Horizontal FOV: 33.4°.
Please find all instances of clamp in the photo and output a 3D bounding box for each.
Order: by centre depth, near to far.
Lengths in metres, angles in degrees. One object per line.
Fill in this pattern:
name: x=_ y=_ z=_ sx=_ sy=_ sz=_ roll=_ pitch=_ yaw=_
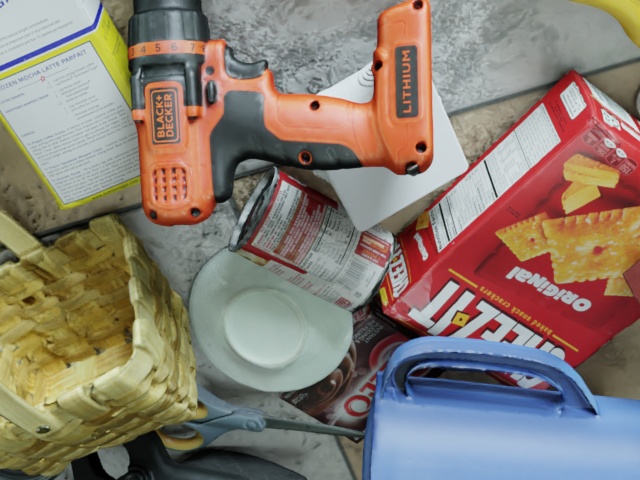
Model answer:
clamp: x=-0.137 y=0.196 z=0.878 sx=0.120 sy=0.171 sz=0.039 roll=-41 pitch=165 yaw=-7

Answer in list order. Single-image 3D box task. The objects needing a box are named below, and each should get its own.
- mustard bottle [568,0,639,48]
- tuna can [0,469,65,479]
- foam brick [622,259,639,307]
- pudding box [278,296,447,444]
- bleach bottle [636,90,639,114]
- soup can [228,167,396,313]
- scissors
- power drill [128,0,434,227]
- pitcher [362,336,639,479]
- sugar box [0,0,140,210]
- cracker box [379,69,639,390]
mustard bottle: x=0.223 y=-0.165 z=0.667 sx=0.191 sy=0.058 sz=0.096 roll=26 pitch=119 yaw=-20
tuna can: x=-0.255 y=0.172 z=0.906 sx=0.086 sy=0.034 sz=0.086 roll=-1 pitch=127 yaw=-2
foam brick: x=0.258 y=0.042 z=0.739 sx=0.078 sy=0.053 sz=0.051 roll=33 pitch=118 yaw=-33
pudding box: x=0.034 y=0.105 z=0.868 sx=0.090 sy=0.039 sz=0.114 roll=35 pitch=117 yaw=-25
bleach bottle: x=0.279 y=-0.025 z=0.653 sx=0.102 sy=0.251 sz=0.068 roll=25 pitch=121 yaw=-20
soup can: x=-0.005 y=0.001 z=0.764 sx=0.102 sy=0.068 sz=0.069 roll=28 pitch=120 yaw=-13
scissors: x=-0.065 y=0.160 z=0.893 sx=0.202 sy=0.016 sz=0.096 roll=17 pitch=133 yaw=2
power drill: x=-0.025 y=-0.104 z=0.651 sx=0.188 sy=0.057 sz=0.184 roll=-3 pitch=92 yaw=8
pitcher: x=0.153 y=0.161 z=0.790 sx=0.243 sy=0.145 sz=0.149 roll=2 pitch=160 yaw=5
sugar box: x=-0.171 y=-0.109 z=0.697 sx=0.093 sy=0.048 sz=0.176 roll=-20 pitch=121 yaw=11
cracker box: x=0.170 y=0.007 z=0.782 sx=0.164 sy=0.072 sz=0.214 roll=32 pitch=119 yaw=-25
